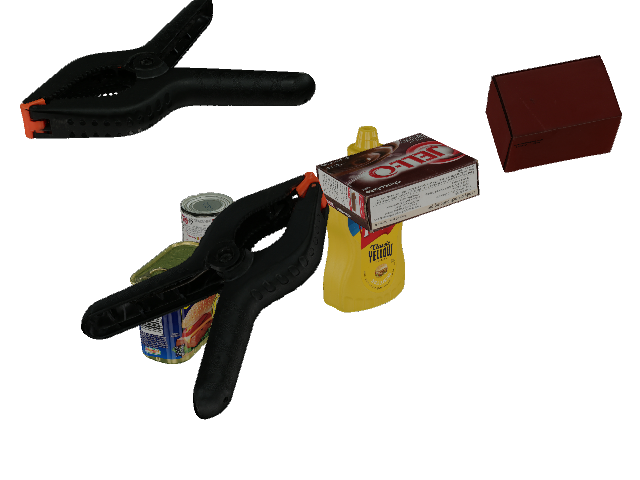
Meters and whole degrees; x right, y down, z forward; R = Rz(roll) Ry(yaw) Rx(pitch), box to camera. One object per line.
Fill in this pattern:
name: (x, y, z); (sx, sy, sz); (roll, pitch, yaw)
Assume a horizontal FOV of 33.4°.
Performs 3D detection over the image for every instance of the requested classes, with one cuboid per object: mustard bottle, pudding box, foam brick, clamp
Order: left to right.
clamp: (-0.120, -0.118, 0.804); (0.209, 0.036, 0.165); (-29, 47, -31)
clamp: (-0.050, 0.029, 0.643); (0.120, 0.171, 0.039); (40, -16, 33)
mustard bottle: (0.047, -0.026, 1.115); (0.096, 0.192, 0.058); (-17, 28, -35)
pudding box: (0.066, -0.052, 0.917); (0.113, 0.039, 0.090); (-21, 28, -21)
foam brick: (0.160, -0.087, 0.736); (0.078, 0.051, 0.053); (-11, -25, -2)

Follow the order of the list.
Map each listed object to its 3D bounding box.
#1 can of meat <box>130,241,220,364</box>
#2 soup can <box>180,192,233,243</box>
can of meat: (-0.137, 0.060, 1.039); (0.057, 0.084, 0.102); (9, 27, 22)
soup can: (-0.138, -0.001, 1.323); (0.068, 0.102, 0.068); (0, 26, 0)
